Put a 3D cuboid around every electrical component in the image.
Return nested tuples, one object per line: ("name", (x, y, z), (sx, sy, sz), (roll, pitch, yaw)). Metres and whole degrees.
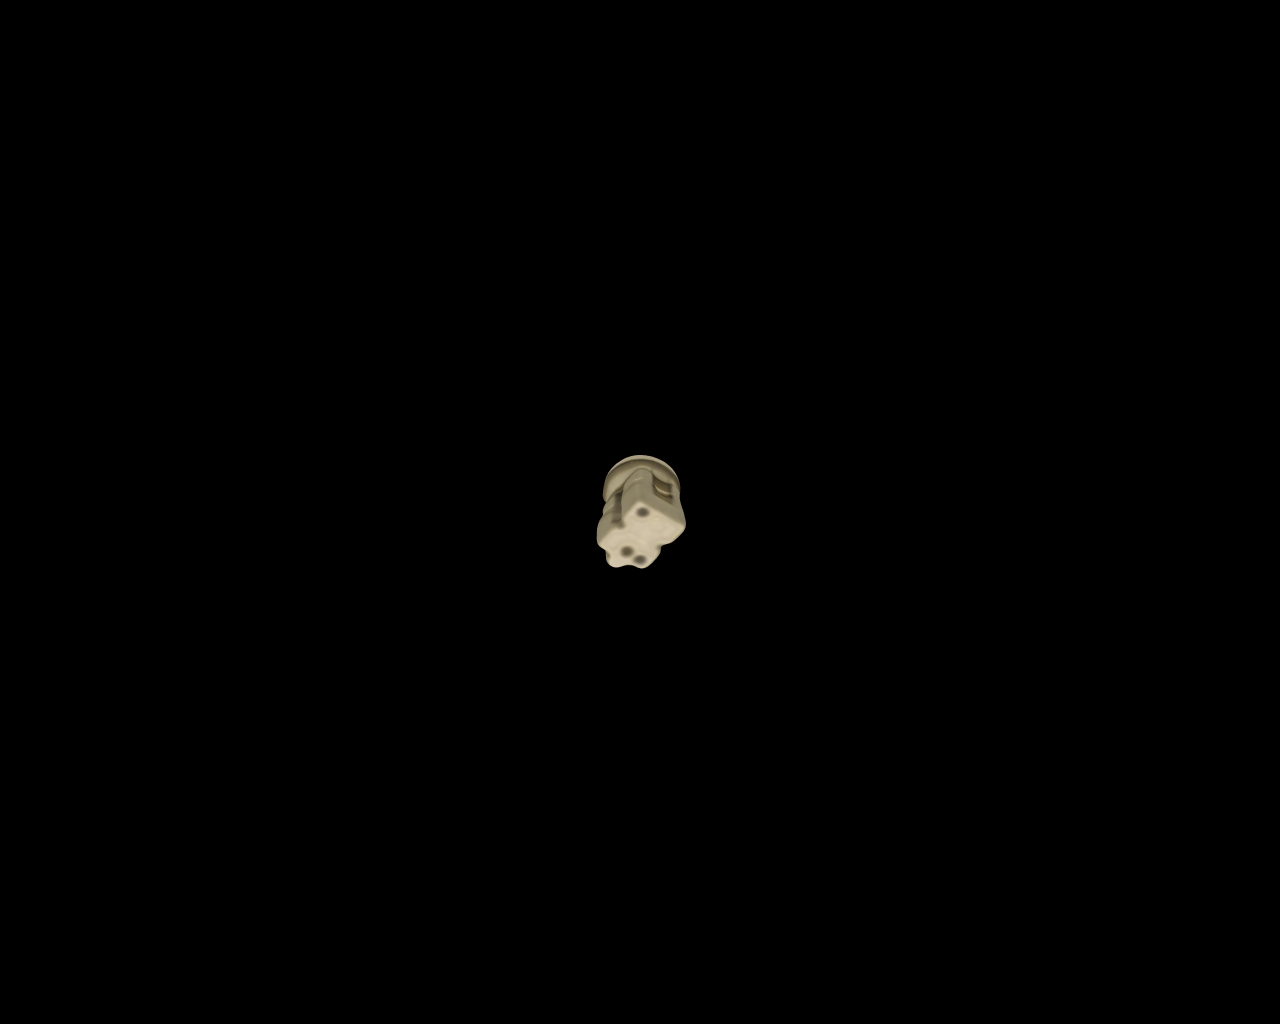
("electrical component", (0.001, -0.003, 0.650), (0.048, 0.066, 0.055), (32, 32, -22))
